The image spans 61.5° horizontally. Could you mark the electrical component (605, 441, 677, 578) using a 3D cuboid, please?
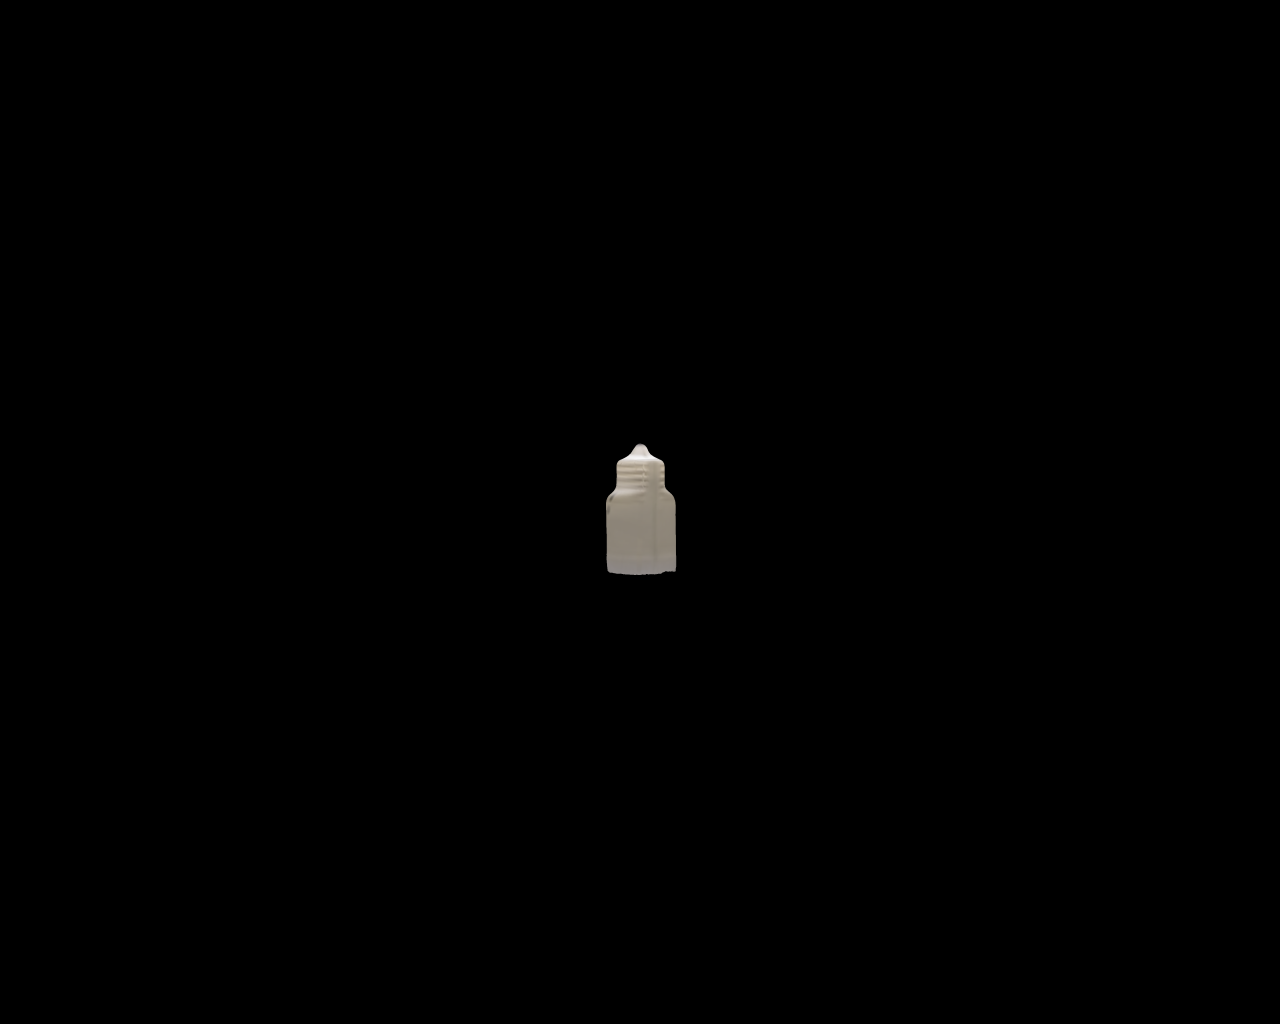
[{"bbox_3d":[0.001,-0.003,0.650,0.043,0.081,0.043,0,3,0],"label":"electrical component"}]
